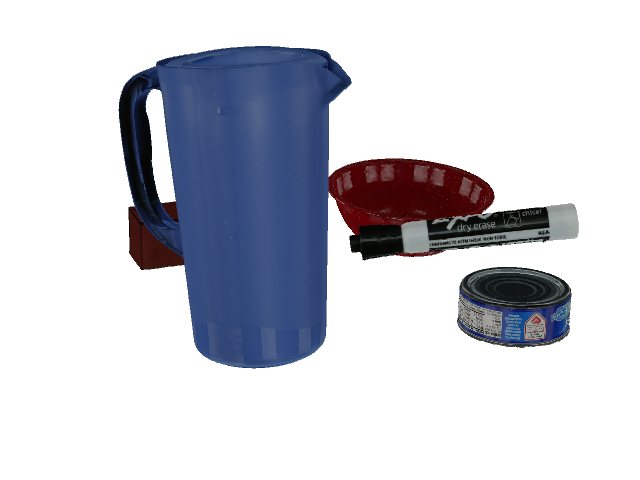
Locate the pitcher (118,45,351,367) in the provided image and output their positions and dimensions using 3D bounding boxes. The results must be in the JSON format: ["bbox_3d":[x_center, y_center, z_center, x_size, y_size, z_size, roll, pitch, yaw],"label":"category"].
[{"bbox_3d":[-0.064,-0.030,0.841,0.144,0.243,0.149,-10,18,-27],"label":"pitcher"}]

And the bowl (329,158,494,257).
[{"bbox_3d":[0.085,-0.027,1.034,0.162,0.055,0.162,2,24,-1],"label":"bowl"}]

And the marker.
[{"bbox_3d":[0.076,-0.004,0.573,0.121,0.020,0.020,-6,0,4],"label":"marker"}]

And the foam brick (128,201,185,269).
[{"bbox_3d":[-0.151,-0.007,1.082,0.078,0.051,0.053,-7,22,-22],"label":"foam brick"}]

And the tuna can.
[{"bbox_3d":[0.148,0.049,0.818,0.086,0.034,0.086,0,19,0],"label":"tuna can"}]
